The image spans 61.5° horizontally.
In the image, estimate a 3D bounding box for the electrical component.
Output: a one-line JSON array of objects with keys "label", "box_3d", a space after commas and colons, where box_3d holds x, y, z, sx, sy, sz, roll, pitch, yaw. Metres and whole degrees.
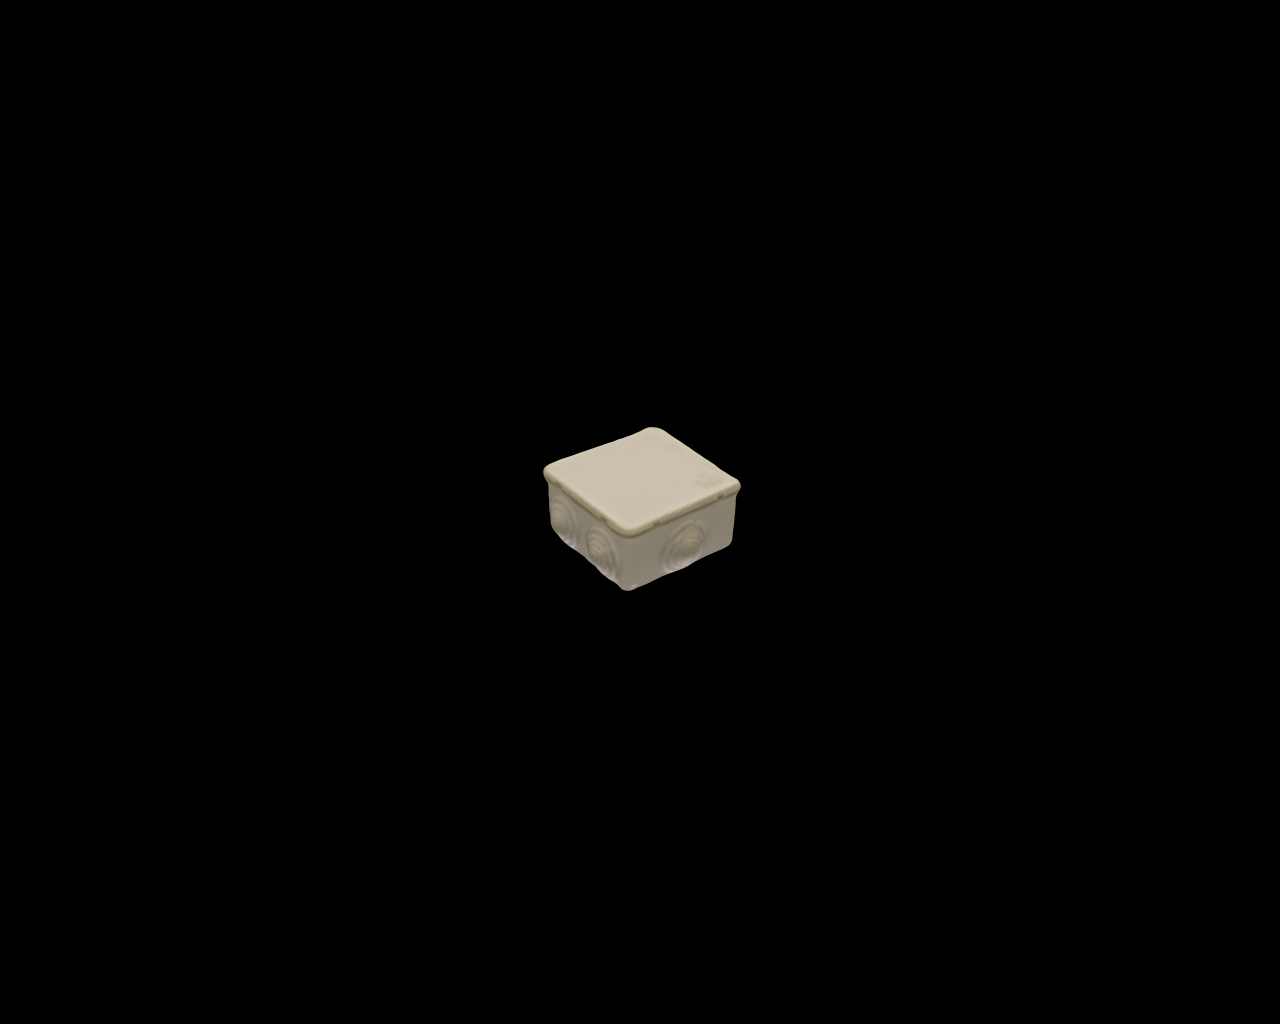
[{"label": "electrical component", "box_3d": [0.001, -0.003, 0.650, 0.100, 0.048, 0.100, -22, 40, -30]}]
